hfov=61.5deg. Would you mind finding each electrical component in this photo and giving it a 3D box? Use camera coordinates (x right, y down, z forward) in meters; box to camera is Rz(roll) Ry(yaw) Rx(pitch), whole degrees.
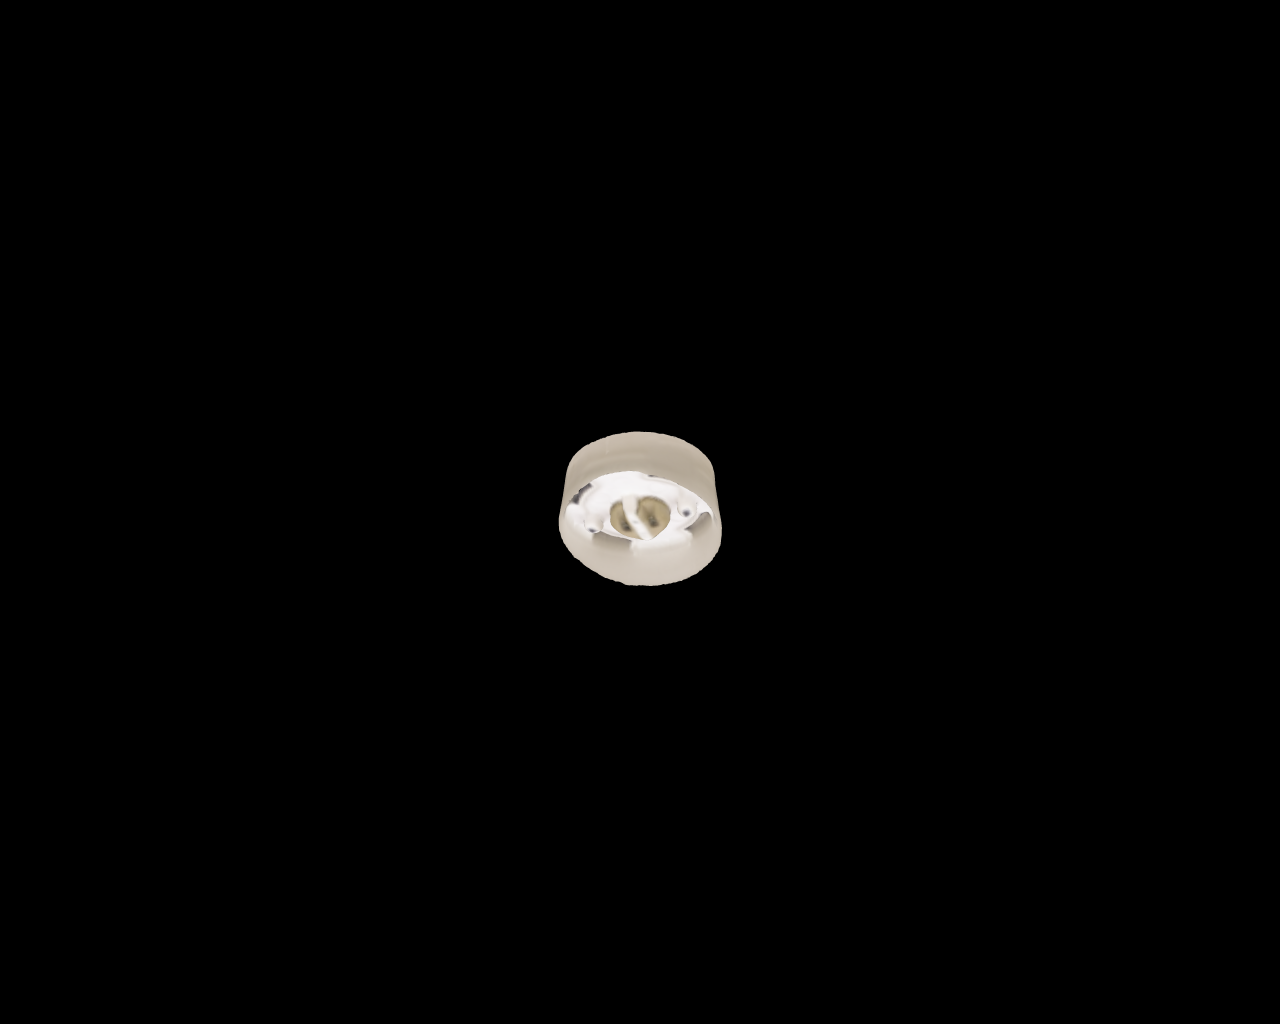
[{"bbox_3d":[0.001,-0.003,0.650,0.099,0.064,0.099,0,-31,0],"label":"electrical component"}]
